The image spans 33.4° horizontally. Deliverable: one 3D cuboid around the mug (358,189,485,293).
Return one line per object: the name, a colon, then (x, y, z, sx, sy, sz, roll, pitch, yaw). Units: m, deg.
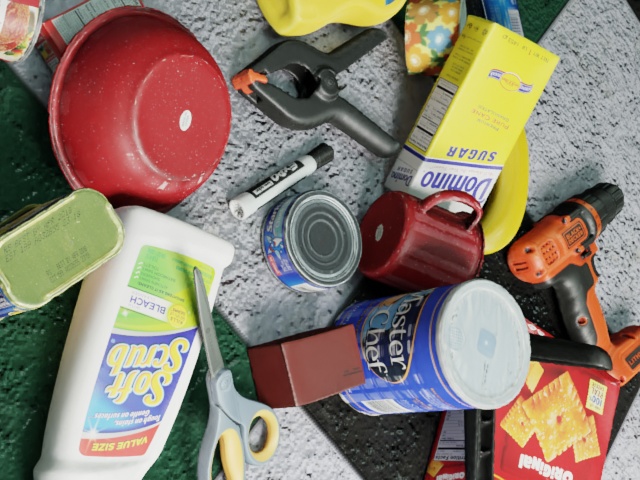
mug: (0.091, -0.001, 0.933, 0.081, 0.117, 0.093, 21, 41, -29)

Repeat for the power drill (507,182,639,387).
power drill: (0.288, 0.047, 1.116, 0.184, 0.057, 0.187, -31, 98, -35)

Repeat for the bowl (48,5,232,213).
bowl: (-0.118, -0.091, 0.788, 0.161, 0.055, 0.162, -11, 106, -46)

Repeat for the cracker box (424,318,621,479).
cracker box: (0.189, 0.196, 0.993, 0.164, 0.072, 0.213, 33, 62, -28)

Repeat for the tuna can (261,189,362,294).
tuna can: (-0.006, 0.001, 0.902, 0.085, 0.034, 0.086, 10, 74, -37)

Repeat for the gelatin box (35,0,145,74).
gelatin box: (-0.163, -0.146, 0.810, 0.089, 0.030, 0.073, -40, 105, -36)

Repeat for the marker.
marker: (-0.029, -0.052, 0.904, 0.120, 0.020, 0.020, -36, 103, -38)

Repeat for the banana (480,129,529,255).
banana: (0.179, -0.063, 1.063, 0.069, 0.037, 0.197, 30, 63, -32)

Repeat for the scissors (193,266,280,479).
scissors: (-0.063, 0.106, 0.800, 0.096, 0.016, 0.202, -19, 116, -52)

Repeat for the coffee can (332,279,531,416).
coffee can: (0.088, 0.092, 0.888, 0.102, 0.141, 0.103, 9, 75, -37)

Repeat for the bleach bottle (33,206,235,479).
bleach bottle: (-0.137, 0.108, 0.756, 0.102, 0.068, 0.251, 24, 69, -34)

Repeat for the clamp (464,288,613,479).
clamp: (0.154, 0.094, 0.924, 0.036, 0.165, 0.210, 25, 29, -37)

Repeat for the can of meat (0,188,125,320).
can of meat: (-0.192, 0.010, 0.717, 0.101, 0.084, 0.057, -39, 106, -38)

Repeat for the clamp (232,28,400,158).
clamp: (0.004, -0.124, 0.935, 0.171, 0.039, 0.120, -12, 82, -35)

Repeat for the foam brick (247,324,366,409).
foam brick: (-0.011, 0.102, 0.865, 0.078, 0.051, 0.053, -11, 88, -40)

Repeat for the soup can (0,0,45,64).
soup can: (-0.247, -0.163, 0.720, 0.102, 0.069, 0.068, 8, 75, -37)

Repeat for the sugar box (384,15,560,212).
sugar box: (0.139, -0.108, 0.979, 0.093, 0.048, 0.176, 17, 102, -35)

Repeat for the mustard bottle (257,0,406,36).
mustard bottle: (0.027, -0.241, 0.965, 0.191, 0.058, 0.096, -16, 84, -40)
